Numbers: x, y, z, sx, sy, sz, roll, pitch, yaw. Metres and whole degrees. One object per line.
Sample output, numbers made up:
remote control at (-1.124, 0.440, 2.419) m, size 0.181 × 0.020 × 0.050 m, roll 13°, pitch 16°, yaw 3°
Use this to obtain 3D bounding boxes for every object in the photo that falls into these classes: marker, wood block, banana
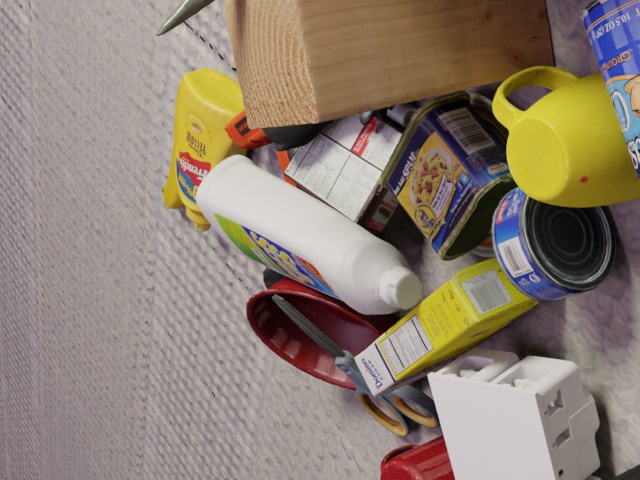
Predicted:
marker at (0.042, -0.128, 0.935) m, size 0.121 × 0.020 × 0.020 m, roll 38°, pitch 134°, yaw 44°
wood block at (0.051, -0.140, 0.733) m, size 0.091 × 0.205 × 0.090 m, roll 3°, pitch 107°, yaw 58°
banana at (-0.164, -0.098, 1.262) m, size 0.070 × 0.037 × 0.198 m, roll 54°, pitch 144°, yaw 27°

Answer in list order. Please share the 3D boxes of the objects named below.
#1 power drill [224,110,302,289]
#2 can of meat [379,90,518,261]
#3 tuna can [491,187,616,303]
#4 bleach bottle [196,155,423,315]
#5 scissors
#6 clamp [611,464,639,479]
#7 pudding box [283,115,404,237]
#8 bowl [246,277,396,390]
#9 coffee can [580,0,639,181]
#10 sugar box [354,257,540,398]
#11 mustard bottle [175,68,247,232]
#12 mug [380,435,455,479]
power drill at (-0.029, -0.043, 1.056) m, size 0.185 × 0.057 × 0.187 m, roll -29°, pitch 83°, yaw 55°
can of meat at (0.100, -0.046, 0.804) m, size 0.084 × 0.057 × 0.102 m, roll 56°, pitch 145°, yaw 23°
tuna can at (0.163, -0.002, 0.739) m, size 0.034 × 0.085 × 0.086 m, roll -28°, pitch 80°, yaw 57°
bleach bottle at (-0.006, 0.001, 0.896) m, size 0.251 × 0.068 × 0.102 m, roll 25°, pitch 157°, yaw 53°
scissors at (0.043, 0.117, 0.964) m, size 0.096 × 0.016 × 0.201 m, roll 0°, pitch 138°, yaw 42°
clamp at (0.270, 0.153, 0.688) m, size 0.165 × 0.036 × 0.210 m, roll 44°, pitch 138°, yaw 39°
pudding box at (0.030, -0.068, 0.925) m, size 0.114 × 0.039 × 0.090 m, roll 38°, pitch 101°, yaw 45°
bowl at (0.014, 0.076, 1.001) m, size 0.162 × 0.055 × 0.162 m, roll 21°, pitch 150°, yaw 13°
coffee can at (0.218, -0.080, 0.596) m, size 0.103 × 0.102 × 0.140 m, roll -24°, pitch 84°, yaw 59°
sugar box at (0.106, 0.068, 0.856) m, size 0.048 × 0.093 × 0.176 m, roll 62°, pitch 148°, yaw 17°
mustard bottle at (-0.121, -0.087, 1.177) m, size 0.096 × 0.058 × 0.192 m, roll 39°, pitch 137°, yaw 29°
mug at (0.100, 0.214, 0.947) m, size 0.117 × 0.081 × 0.093 m, roll 27°, pitch 127°, yaw 50°
